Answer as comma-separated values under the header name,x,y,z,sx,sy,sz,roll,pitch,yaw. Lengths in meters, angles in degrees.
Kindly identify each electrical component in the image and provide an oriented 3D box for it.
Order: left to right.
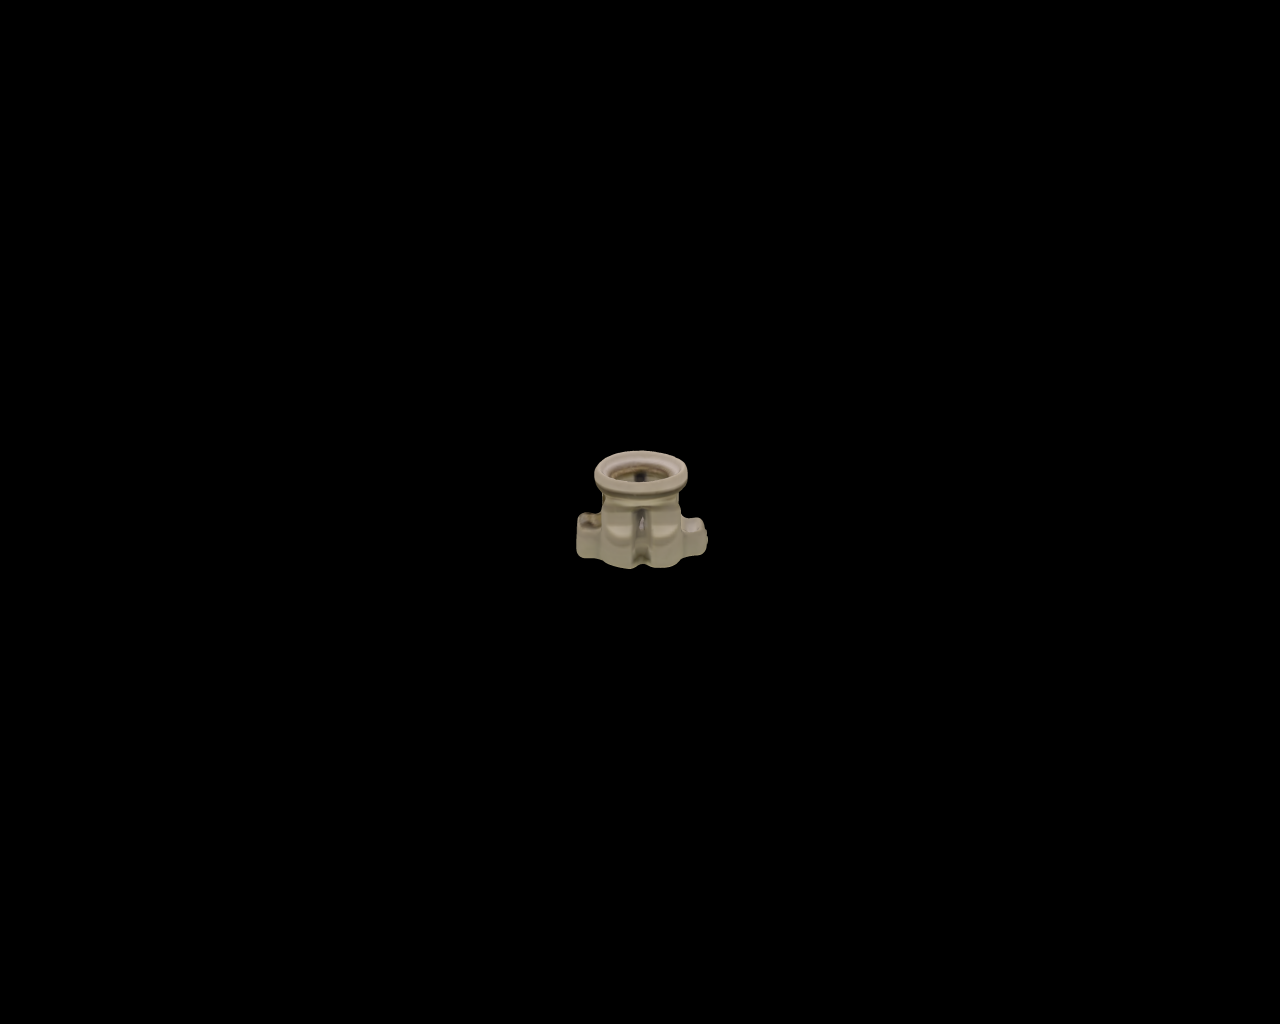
name,x,y,z,sx,sy,sz,roll,pitch,yaw
electrical component,0.001,-0.003,0.650,0.078,0.056,0.058,0,24,0
